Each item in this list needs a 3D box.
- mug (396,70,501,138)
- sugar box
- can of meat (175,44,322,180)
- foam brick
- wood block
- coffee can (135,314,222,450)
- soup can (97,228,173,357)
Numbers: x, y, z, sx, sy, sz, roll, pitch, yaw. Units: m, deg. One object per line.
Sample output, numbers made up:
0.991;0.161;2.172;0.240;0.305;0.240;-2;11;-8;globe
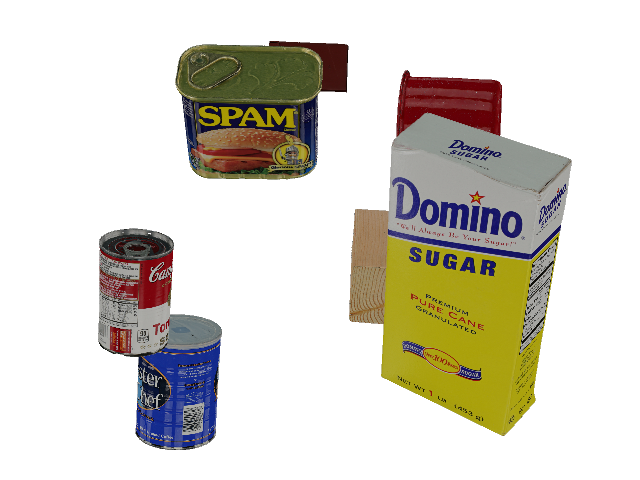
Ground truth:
0.108;-0.083;0.895;0.081;0.117;0.093;3;-7;11;mug
0.085;0.022;0.619;0.093;0.176;0.048;22;43;29;sugar box
-0.050;-0.091;0.773;0.102;0.057;0.084;1;-40;0;can of meat
-0.013;-0.187;1.146;0.078;0.051;0.053;0;11;-13;foam brick
0.091;0.035;1.565;0.091;0.090;0.206;4;24;1;wood block
-0.177;0.175;1.332;0.103;0.140;0.103;4;16;-1;coffee can
-0.173;0.049;0.991;0.068;0.102;0.068;5;21;-2;soup can
